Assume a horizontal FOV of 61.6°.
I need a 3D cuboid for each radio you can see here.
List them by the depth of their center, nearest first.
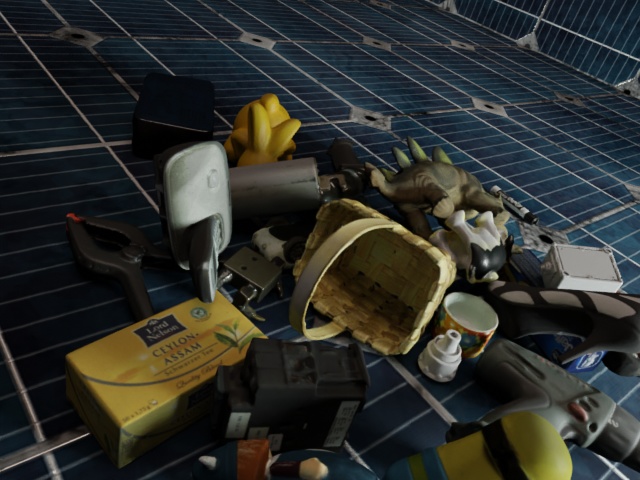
[{"bbox_3d":[-0.257,-0.221,0.962,0.131,0.073,0.230,6,34,-15],"label":"radio"}]

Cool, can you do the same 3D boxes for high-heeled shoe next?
[{"bbox_3d":[0.309,0.076,0.690,0.145,0.086,0.249,-28,24,-3],"label":"high-heeled shoe"}]

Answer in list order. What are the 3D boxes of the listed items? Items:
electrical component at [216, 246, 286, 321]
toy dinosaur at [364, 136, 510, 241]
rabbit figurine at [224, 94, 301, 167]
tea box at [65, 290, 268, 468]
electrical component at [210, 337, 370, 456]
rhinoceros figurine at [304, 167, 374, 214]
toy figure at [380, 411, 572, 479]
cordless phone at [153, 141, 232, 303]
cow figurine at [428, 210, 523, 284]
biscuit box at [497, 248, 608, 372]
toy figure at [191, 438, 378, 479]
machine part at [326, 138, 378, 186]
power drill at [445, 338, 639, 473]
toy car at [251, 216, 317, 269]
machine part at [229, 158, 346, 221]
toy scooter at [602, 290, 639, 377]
[{"bbox_3d":[-0.085,0.053,0.669,0.078,0.045,0.102,26,36,6],"label":"electrical component"},{"bbox_3d":[0.214,-0.075,0.886,0.471,0.105,0.199,12,40,-46],"label":"toy dinosaur"},{"bbox_3d":[-0.089,-0.146,0.881,0.122,0.162,0.173,21,50,-16],"label":"rabbit figurine"},{"bbox_3d":[-0.144,0.126,0.524,0.098,0.068,0.169,37,40,26],"label":"tea box"},{"bbox_3d":[-0.032,0.148,0.498,0.134,0.114,0.058,7,33,-17],"label":"electrical component"},{"bbox_3d":[0.008,-0.083,0.877,0.190,0.073,0.112,-15,47,-38],"label":"rhinoceros figurine"},{"bbox_3d":[0.120,0.207,0.449,0.180,0.089,0.082,-21,65,3],"label":"toy figure"},{"bbox_3d":[-0.138,-0.024,0.592,0.089,0.146,0.184,-5,24,-11],"label":"cordless phone"},{"bbox_3d":[0.231,0.014,0.748,0.167,0.068,0.098,-1,52,-46],"label":"cow figurine"},{"bbox_3d":[0.321,0.095,0.772,0.063,0.059,0.203,2,36,-23],"label":"biscuit box"},{"bbox_3d":[-0.032,0.199,0.448,0.155,0.064,0.058,7,10,16],"label":"toy figure"},{"bbox_3d":[0.057,-0.145,1.019,0.084,0.039,0.139,-7,42,-17],"label":"machine part"},{"bbox_3d":[0.247,0.207,0.566,0.207,0.085,0.232,-23,49,-38],"label":"power drill"},{"bbox_3d":[-0.002,-0.002,0.777,0.202,0.056,0.074,-9,35,-34],"label":"toy car"},{"bbox_3d":[-0.085,-0.072,0.774,0.243,0.079,0.079,-9,37,0],"label":"machine part"},{"bbox_3d":[0.431,0.117,0.775,0.135,0.075,0.184,3,40,-19],"label":"toy scooter"}]
